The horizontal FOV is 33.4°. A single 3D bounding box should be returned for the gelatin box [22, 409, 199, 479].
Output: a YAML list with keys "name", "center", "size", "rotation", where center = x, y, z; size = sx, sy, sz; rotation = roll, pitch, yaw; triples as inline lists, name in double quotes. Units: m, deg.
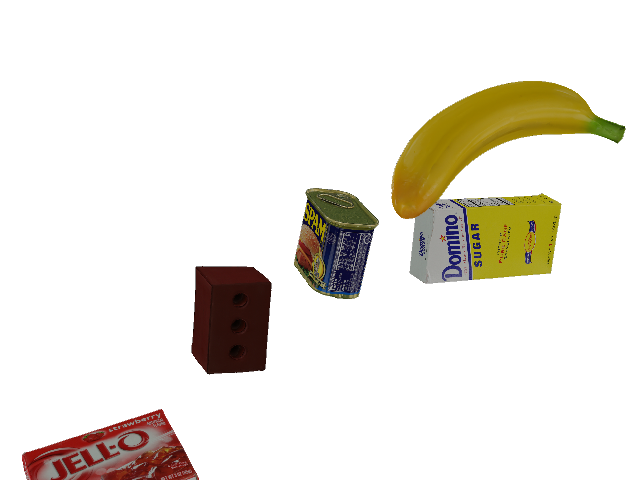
- name: "gelatin box"
  center: [-0.122, 0.139, 0.618]
  size: [0.089, 0.030, 0.073]
  rotation: [-15, 27, -19]

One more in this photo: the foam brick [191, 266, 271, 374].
- name: "foam brick"
  center: [-0.074, 0.064, 0.884]
  size: [0.052, 0.078, 0.051]
  rotation: [-1, 14, -21]

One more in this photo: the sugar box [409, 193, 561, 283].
- name: "sugar box"
  center: [0.195, -0.003, 1.260]
  size: [0.176, 0.093, 0.048]
  rotation: [-5, 20, -25]

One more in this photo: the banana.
- name: "banana"
  center: [0.109, -0.067, 0.684]
  size: [0.197, 0.037, 0.070]
  rotation: [-21, 44, -30]

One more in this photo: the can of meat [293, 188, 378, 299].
- name: "can of meat"
  center: [0.013, 0.003, 1.105]
  size: [0.057, 0.084, 0.102]
  rotation: [4, 21, -21]
